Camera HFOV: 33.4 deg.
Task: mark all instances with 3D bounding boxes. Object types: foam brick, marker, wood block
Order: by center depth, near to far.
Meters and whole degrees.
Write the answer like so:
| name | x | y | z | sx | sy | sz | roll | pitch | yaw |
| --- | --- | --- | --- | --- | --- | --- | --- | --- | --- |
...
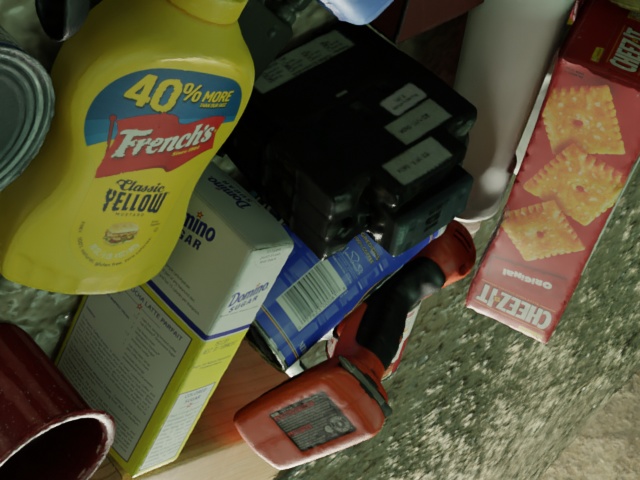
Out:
| name | x | y | z | sx | sy | sz | roll | pitch | yaw |
| --- | --- | --- | --- | --- | --- | --- | --- | --- | --- |
| foam brick | 0.057 | -0.155 | 0.601 | 0.078 | 0.053 | 0.051 | -31 | 152 | -32 |
| wood block | -0.107 | 0.140 | 0.745 | 0.205 | 0.090 | 0.091 | -7 | 135 | -55 |
| marker | -0.022 | 0.112 | 0.925 | 0.020 | 0.020 | 0.121 | -43 | 156 | -7 |

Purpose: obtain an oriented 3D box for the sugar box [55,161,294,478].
| name | x | y | z | sx | sy | sz | roll | pitch | yaw |
| --- | --- | --- | --- | --- | --- | --- | --- | --- | --- |
| sugar box | -0.090 | 0.042 | 0.616 | 0.048 | 0.093 | 0.176 | -10 | 138 | -54 |

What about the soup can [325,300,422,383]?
| name | x | y | z | sx | sy | sz | roll | pitch | yaw |
| --- | --- | --- | --- | --- | --- | --- | --- | --- | --- |
| soup can | 0.045 | 0.067 | 0.904 | 0.068 | 0.069 | 0.102 | -30 | 151 | -32 |

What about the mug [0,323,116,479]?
| name | x | y | z | sx | sy | sz | roll | pitch | yaw |
| --- | --- | --- | --- | --- | --- | --- | --- | --- | --- |
| mug | -0.179 | 0.100 | 0.574 | 0.093 | 0.082 | 0.117 | -55 | 155 | 18 |

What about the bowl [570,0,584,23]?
| name | x | y | z | sx | sy | sz | roll | pitch | yaw |
| --- | --- | --- | --- | --- | --- | --- | --- | --- | --- |
| bowl | 0.216 | -0.221 | 0.755 | 0.162 | 0.055 | 0.162 | -36 | 154 | -21 |

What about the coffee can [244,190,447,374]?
| name | x | y | z | sx | sy | sz | roll | pitch | yaw |
| --- | --- | --- | --- | --- | --- | --- | --- | --- | --- |
| coffee can | -0.004 | 0.001 | 0.680 | 0.140 | 0.103 | 0.103 | -41 | 155 | -12 |

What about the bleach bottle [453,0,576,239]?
| name | x | y | z | sx | sy | sz | roll | pitch | yaw |
| --- | --- | --- | --- | --- | --- | --- | --- | --- | --- |
| bleach bottle | 0.118 | -0.097 | 0.716 | 0.102 | 0.068 | 0.251 | -58 | 164 | -48 |

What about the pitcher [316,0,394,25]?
| name | x | y | z | sx | sy | sz | roll | pitch | yaw |
| --- | --- | --- | --- | --- | --- | --- | --- | --- | --- |
| pitcher | 0.060 | -0.208 | 0.427 | 0.243 | 0.145 | 0.149 | -47 | 155 | 8 |

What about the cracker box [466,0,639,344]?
| name | x | y | z | sx | sy | sz | roll | pitch | yaw |
| --- | --- | --- | --- | --- | --- | --- | --- | --- | --- |
| cracker box | 0.175 | -0.063 | 0.714 | 0.164 | 0.072 | 0.214 | -55 | 165 | -44 |

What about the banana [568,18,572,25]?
| name | x | y | z | sx | sy | sz | roll | pitch | yaw |
| --- | --- | --- | --- | --- | --- | --- | --- | --- | --- |
| banana | 0.259 | -0.197 | 0.883 | 0.197 | 0.037 | 0.070 | -6 | 133 | -56 |

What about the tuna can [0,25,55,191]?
| name | x | y | z | sx | sy | sz | roll | pitch | yaw |
| --- | --- | --- | --- | --- | --- | --- | --- | --- | --- |
| tuna can | -0.155 | -0.052 | 0.440 | 0.086 | 0.034 | 0.086 | -37 | 154 | -22 |

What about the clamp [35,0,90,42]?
| name | x | y | z | sx | sy | sz | roll | pitch | yaw |
| --- | --- | --- | --- | --- | --- | --- | --- | --- | --- |
| clamp | -0.093 | -0.150 | 0.384 | 0.171 | 0.039 | 0.120 | -50 | 157 | 8 |

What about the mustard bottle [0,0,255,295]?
| name | x | y | z | sx | sy | sz | roll | pitch | yaw |
| --- | --- | --- | --- | --- | --- | --- | --- | --- | --- |
| mustard bottle | -0.084 | -0.060 | 0.502 | 0.096 | 0.058 | 0.192 | 2 | 130 | -42 |

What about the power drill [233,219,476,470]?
| name | x | y | z | sx | sy | sz | roll | pitch | yaw |
| --- | --- | --- | --- | --- | --- | --- | --- | --- | --- |
| power drill | 0.012 | 0.072 | 0.746 | 0.185 | 0.057 | 0.187 | -32 | -163 | 39 |
